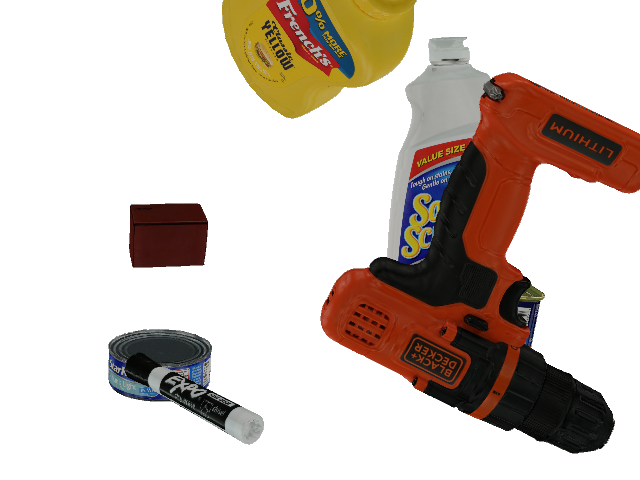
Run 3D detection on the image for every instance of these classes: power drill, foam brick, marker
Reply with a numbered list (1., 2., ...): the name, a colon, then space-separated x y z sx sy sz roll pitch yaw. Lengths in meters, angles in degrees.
1. power drill: 0.117 0.015 0.603 0.184 0.188 0.057 26 12 -6
2. foam brick: -0.162 -0.006 1.129 0.078 0.051 0.053 -1 24 -14
3. marker: -0.083 0.097 0.672 0.121 0.020 0.020 19 13 41

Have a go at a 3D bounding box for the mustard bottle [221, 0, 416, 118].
1. mustard bottle: 0.006 -0.138 0.654 0.058 0.096 0.192 -32 9 -25

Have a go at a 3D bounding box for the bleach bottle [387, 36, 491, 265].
1. bleach bottle: 0.096 -0.034 0.852 0.103 0.251 0.068 3 14 23

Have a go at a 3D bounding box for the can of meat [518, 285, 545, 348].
1. can of meat: 0.201 0.086 1.193 0.057 0.084 0.102 4 14 -18

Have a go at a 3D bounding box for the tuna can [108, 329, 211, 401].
1. tuna can: -0.134 0.104 0.891 0.086 0.034 0.086 4 14 -1
